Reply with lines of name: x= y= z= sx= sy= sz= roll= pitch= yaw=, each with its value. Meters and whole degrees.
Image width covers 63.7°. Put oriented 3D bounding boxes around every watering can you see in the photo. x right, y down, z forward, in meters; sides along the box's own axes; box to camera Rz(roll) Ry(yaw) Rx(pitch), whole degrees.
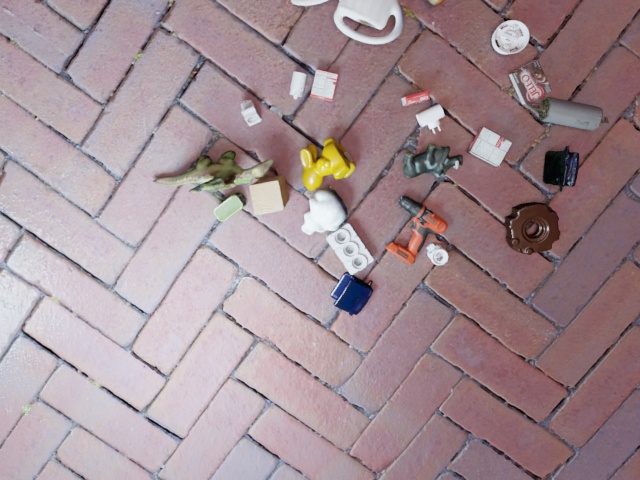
watering can: x=0.105 y=-0.737 z=1.556 sx=0.347 sy=0.105 sz=0.222 roll=24 pitch=100 yaw=-1

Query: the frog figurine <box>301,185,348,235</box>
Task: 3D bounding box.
frog figurine: x=0.005 y=-0.083 z=1.653 sx=0.160 sy=0.124 sz=0.135 roll=-36 pitch=117 yaw=-5

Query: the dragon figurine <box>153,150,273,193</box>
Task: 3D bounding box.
dragon figurine: x=-0.340 y=-0.193 z=1.583 sx=0.410 sy=0.246 sz=0.121 roll=-12 pitch=105 yaw=1
